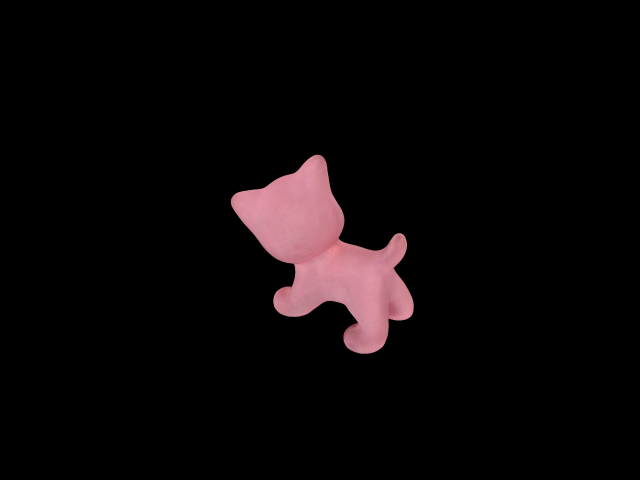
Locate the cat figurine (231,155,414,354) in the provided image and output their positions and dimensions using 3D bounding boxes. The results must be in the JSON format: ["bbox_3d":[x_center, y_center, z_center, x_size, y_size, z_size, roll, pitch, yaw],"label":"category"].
[{"bbox_3d":[0.004,0.001,0.400,0.127,0.118,0.067,20,41,25],"label":"cat figurine"}]
